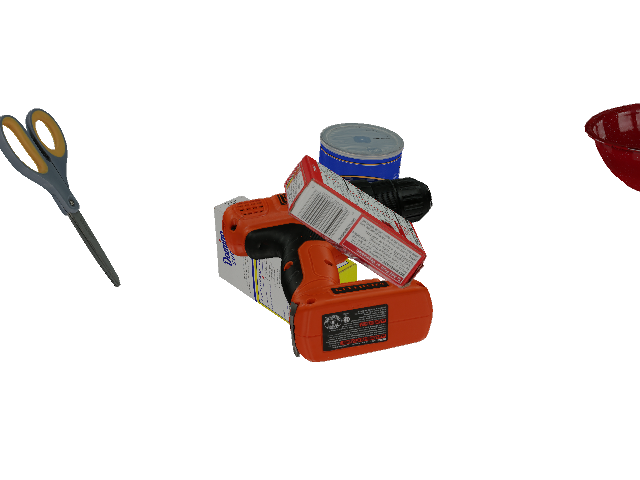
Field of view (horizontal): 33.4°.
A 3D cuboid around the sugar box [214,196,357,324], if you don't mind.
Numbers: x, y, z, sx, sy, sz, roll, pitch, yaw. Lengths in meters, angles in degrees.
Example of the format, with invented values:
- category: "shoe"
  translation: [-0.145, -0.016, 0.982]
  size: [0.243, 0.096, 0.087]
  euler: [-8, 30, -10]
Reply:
- category: "sugar box"
  translation: [-0.037, 0.030, 1.086]
  size: [0.048, 0.093, 0.176]
  euler: [-26, 42, -32]

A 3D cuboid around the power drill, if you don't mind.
- category: "power drill"
  translation: [0.025, 0.013, 0.859]
  size: [0.184, 0.057, 0.188]
  euler: [-12, 33, -10]

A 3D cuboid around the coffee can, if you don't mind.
- category: "coffee can"
  translation: [0.045, -0.063, 1.328]
  size: [0.103, 0.140, 0.103]
  euler: [4, 27, -2]

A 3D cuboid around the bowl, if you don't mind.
- category: "bowl"
  translation: [0.324, -0.081, 0.974]
  size: [0.162, 0.055, 0.162]
  euler: [-5, 22, 2]

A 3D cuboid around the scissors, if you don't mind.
- category: "scissors"
  translation: [-0.253, -0.053, 1.082]
  size: [0.016, 0.201, 0.096]
  euler: [-24, 27, 27]

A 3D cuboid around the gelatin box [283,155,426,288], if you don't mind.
- category: "gelatin box"
  translation: [0.021, -0.013, 0.673]
  size: [0.089, 0.030, 0.073]
  euler: [33, 12, -12]
